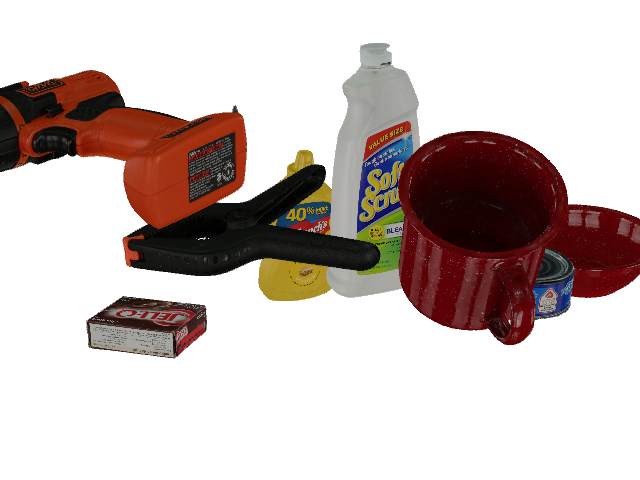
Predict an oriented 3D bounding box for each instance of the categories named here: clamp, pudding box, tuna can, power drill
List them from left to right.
[{"bbox_3d":[-0.159,-0.063,0.716,0.188,0.057,0.184,18,32,29],"label":"power drill"},{"bbox_3d":[-0.200,0.099,1.236,0.114,0.039,0.090,3,16,17],"label":"pudding box"},{"bbox_3d":[-0.067,-0.013,0.933,0.210,0.036,0.164,-7,32,-8],"label":"clamp"},{"bbox_3d":[0.166,0.031,0.884,0.086,0.034,0.086,3,23,-1],"label":"tuna can"}]

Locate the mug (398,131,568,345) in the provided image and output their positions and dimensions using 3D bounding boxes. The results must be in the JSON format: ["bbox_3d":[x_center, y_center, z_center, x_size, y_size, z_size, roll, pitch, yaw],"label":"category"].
[{"bbox_3d":[0.092,0.007,0.606,0.093,0.117,0.081,-15,-36,-13],"label":"mug"}]

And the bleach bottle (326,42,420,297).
[{"bbox_3d":[0.052,-0.072,1.085,0.102,0.251,0.068,-10,23,-16],"label":"bleach bottle"}]

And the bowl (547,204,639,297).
[{"bbox_3d":[0.286,0.017,1.166,0.162,0.055,0.162,-1,27,0],"label":"bowl"}]

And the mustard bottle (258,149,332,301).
[{"bbox_3d":[-0.025,-0.021,1.315,0.096,0.192,0.058,-8,30,-22],"label":"mustard bottle"}]
